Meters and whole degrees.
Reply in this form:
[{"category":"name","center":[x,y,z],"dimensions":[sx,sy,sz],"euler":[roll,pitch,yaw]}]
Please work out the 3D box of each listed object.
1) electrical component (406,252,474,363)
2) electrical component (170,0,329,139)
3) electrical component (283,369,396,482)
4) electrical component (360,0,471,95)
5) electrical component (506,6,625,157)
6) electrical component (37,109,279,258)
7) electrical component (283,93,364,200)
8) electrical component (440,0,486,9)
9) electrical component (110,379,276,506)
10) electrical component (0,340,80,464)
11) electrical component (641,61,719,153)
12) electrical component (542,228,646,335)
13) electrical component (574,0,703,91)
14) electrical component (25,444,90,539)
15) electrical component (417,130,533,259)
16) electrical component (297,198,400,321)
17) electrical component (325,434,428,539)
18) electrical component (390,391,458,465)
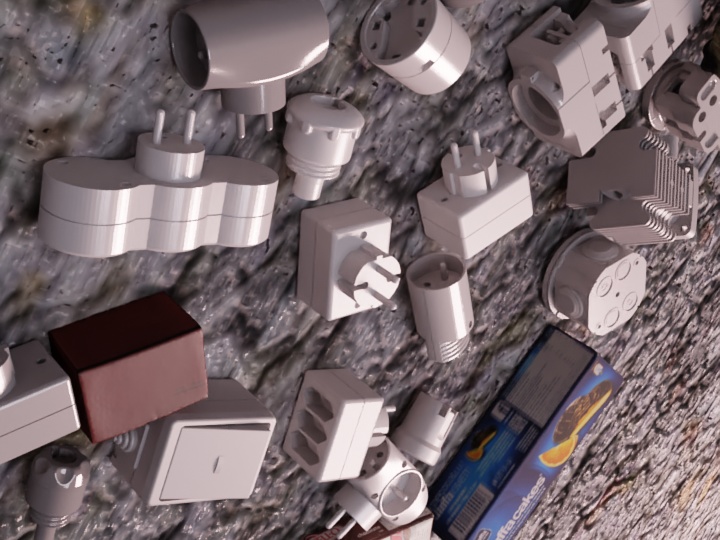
[{"category":"electrical component","center":[0.061,0.032,0.792],"dimensions":[0.043,0.043,0.081],"euler":[-32,131,-23]},{"category":"electrical component","center":[-0.061,-0.113,0.602],"dimensions":[0.077,0.044,0.079],"euler":[-20,126,-31]},{"category":"electrical component","center":[-0.006,0.110,0.777],"dimensions":[0.077,0.047,0.065],"euler":[2,112,-41]},{"category":"electrical component","center":[0.036,-0.140,0.662],"dimensions":[0.047,0.055,0.055],"euler":[29,94,-49]},{"category":"electrical component","center":[0.144,-0.130,0.763],"dimensions":[0.056,0.050,0.089],"euler":[-42,135,-14]},{"category":"electrical component","center":[-0.106,-0.053,0.592],"dimensions":[0.138,0.052,0.073],"euler":[-6,117,-38]},{"category":"electrical component","center":[-0.026,-0.073,0.655],"dimensions":[0.048,0.048,0.062],"euler":[-7,125,-38]},{"category":"electrical component","center":[0.099,-0.214,0.674],"dimensions":[0.138,0.052,0.073],"euler":[-48,135,-9]},{"category":"electrical component","center":[-0.109,0.109,0.678],"dimensions":[0.096,0.061,0.061],"euler":[5,111,-42]},{"category":"electrical component","center":[-0.204,0.062,0.579],"dimensions":[0.083,0.047,0.075],"euler":[-23,128,-30]},{"category":"electrical component","center":[0.264,-0.133,0.859],"dimensions":[0.058,0.057,0.078],"euler":[-51,136,-5]},{"category":"electrical component","center":[0.194,0.010,0.886],"dimensions":[0.080,0.051,0.080],"euler":[-20,126,-31]},{"category":"electrical component","center":[0.199,-0.183,0.773],"dimensions":[0.089,0.050,0.055],"euler":[-47,136,-19]},{"category":"electrical component","center":[-0.185,0.138,0.649],"dimensions":[0.035,0.035,0.061],"euler":[1,116,-41]},{"category":"electrical component","center":[0.078,-0.061,0.749],"dimensions":[0.066,0.047,0.076],"euler":[-33,132,-22]},{"category":"electrical component","center":[0.000,0.000,0.696],"dimensions":[0.047,0.077,0.065],"euler":[-15,123,-34]},{"category":"electrical component","center":[0.006,0.173,0.826],"dimensions":[0.079,0.044,0.077],"euler":[-45,135,-11]},{"category":"electrical component","center":[0.051,0.123,0.840],"dimensions":[0.040,0.040,0.046],"euler":[33,85,-46]}]
